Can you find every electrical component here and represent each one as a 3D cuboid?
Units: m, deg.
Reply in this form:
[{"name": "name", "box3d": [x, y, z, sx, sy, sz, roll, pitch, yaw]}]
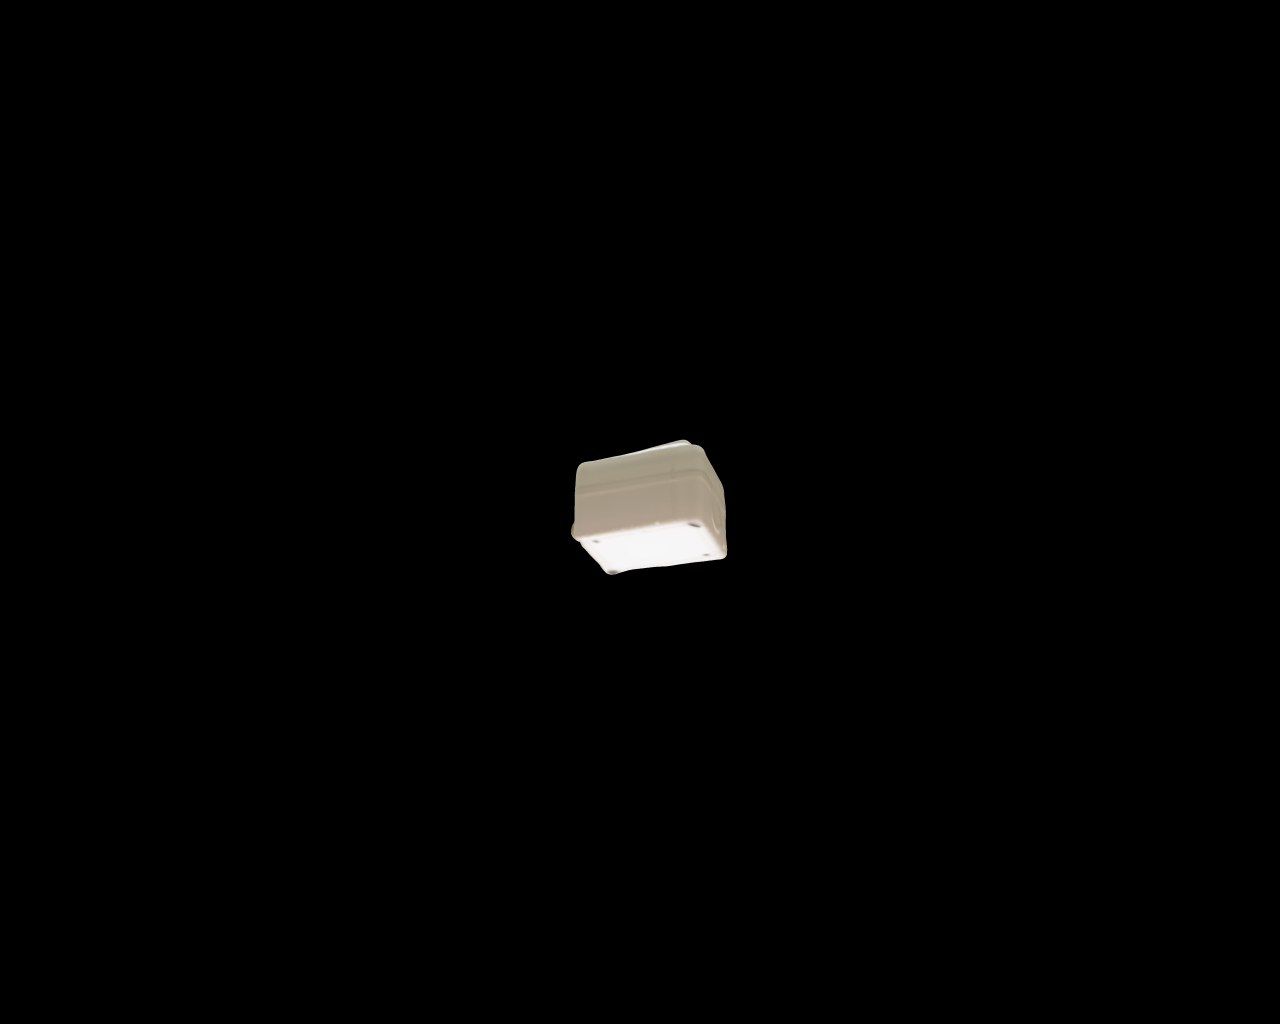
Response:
[{"name": "electrical component", "box3d": [0.001, -0.003, 0.650, 0.096, 0.061, 0.061, -8, -28, 16]}]
